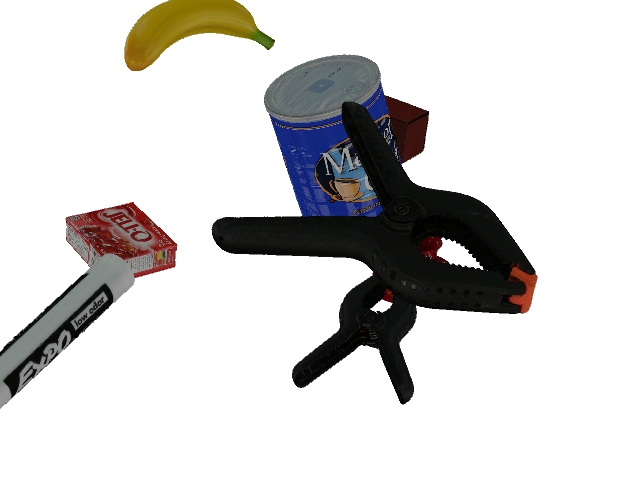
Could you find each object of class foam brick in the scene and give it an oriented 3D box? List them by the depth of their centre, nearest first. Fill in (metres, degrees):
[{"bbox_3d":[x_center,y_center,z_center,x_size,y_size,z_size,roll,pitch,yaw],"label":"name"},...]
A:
[{"bbox_3d":[0.078,-0.130,1.227,0.078,0.053,0.051,23,34,29],"label":"foam brick"}]

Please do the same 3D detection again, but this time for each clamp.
[{"bbox_3d":[0.043,-0.005,0.716,0.210,0.036,0.164,35,58,27],"label":"clamp"},{"bbox_3d":[0.059,0.095,1.067,0.120,0.039,0.171,18,51,20],"label":"clamp"}]

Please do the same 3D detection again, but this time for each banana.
[{"bbox_3d":[-0.123,-0.203,1.015,0.070,0.037,0.197,45,39,19],"label":"banana"}]

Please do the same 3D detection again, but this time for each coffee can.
[{"bbox_3d":[0.018,-0.079,0.950,0.103,0.140,0.103,-12,35,8],"label":"coffee can"}]

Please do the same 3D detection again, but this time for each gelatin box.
[{"bbox_3d":[-0.189,0.001,1.007,0.073,0.030,0.089,-15,39,-34],"label":"gelatin box"}]

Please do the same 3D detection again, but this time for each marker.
[{"bbox_3d":[-0.122,0.048,0.443,0.020,0.020,0.121,0,35,40],"label":"marker"}]

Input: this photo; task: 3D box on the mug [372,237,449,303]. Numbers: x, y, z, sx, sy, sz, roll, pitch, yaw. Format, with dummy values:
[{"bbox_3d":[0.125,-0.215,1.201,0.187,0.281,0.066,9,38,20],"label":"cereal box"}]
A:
[{"bbox_3d":[0.122,0.037,1.425,0.117,0.081,0.093,18,26,28],"label":"mug"}]
